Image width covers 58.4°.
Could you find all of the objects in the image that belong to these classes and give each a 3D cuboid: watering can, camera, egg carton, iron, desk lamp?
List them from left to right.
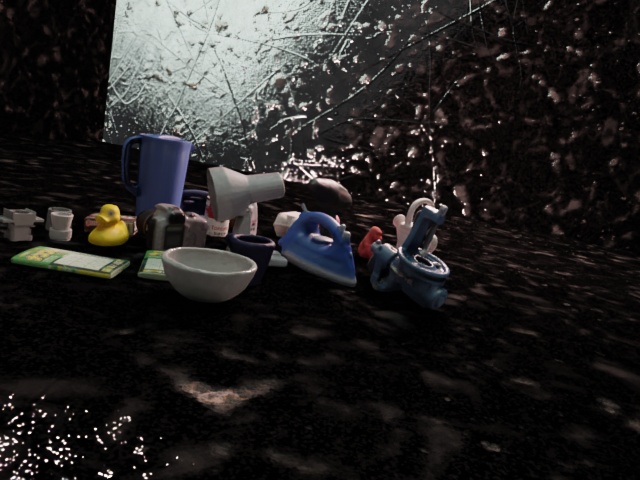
[{"bbox_3d":[-0.355,-0.038,1.338,0.136,0.101,0.144,19,14,40],"label":"camera"},{"bbox_3d":[-0.168,-0.057,1.310,0.204,0.213,0.117,6,12,-21],"label":"desk lamp"},{"bbox_3d":[-0.069,-0.042,1.714,0.107,0.069,0.151,15,12,23],"label":"egg carton"},{"bbox_3d":[0.012,0.005,1.353,0.119,0.141,0.257,1,14,-39],"label":"iron"},{"bbox_3d":[0.263,-0.023,1.590,0.172,0.194,0.101,18,13,36],"label":"watering can"}]

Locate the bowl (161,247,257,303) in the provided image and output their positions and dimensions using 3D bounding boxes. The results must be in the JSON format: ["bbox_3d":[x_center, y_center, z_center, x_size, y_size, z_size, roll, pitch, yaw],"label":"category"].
[{"bbox_3d":[-0.198,0.068,1.010,0.167,0.075,0.167,10,11,-2],"label":"bowl"}]

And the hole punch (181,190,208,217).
[{"bbox_3d":[-0.376,-0.112,1.729,0.109,0.091,0.101,7,11,-19],"label":"hole punch"}]

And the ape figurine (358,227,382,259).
[{"bbox_3d":[0.147,0.009,1.593,0.075,0.092,0.078,19,14,40],"label":"ape figurine"}]

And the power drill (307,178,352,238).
[{"bbox_3d":[0.014,-0.060,1.514,0.075,0.208,0.230,14,12,22],"label":"power drill"}]

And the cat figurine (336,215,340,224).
[{"bbox_3d":[0.005,-0.038,1.633,0.128,0.118,0.067,2,14,-37],"label":"cat figurine"}]

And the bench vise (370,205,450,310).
[{"bbox_3d":[0.191,0.020,1.230,0.206,0.220,0.122,16,12,27],"label":"bench vise"}]

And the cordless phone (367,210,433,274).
[{"bbox_3d":[0.201,0.013,1.373,0.148,0.185,0.094,6,12,-22],"label":"cordless phone"}]

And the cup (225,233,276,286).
[{"bbox_3d":[-0.151,0.039,1.148,0.117,0.095,0.092,17,13,32],"label":"cup"}]

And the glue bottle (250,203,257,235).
[{"bbox_3d":[-0.178,-0.061,1.429,0.037,0.173,0.078,12,11,9],"label":"glue bottle"}]

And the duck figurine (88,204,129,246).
[{"bbox_3d":[-0.465,-0.037,1.272,0.077,0.086,0.105,13,11,13],"label":"duck figurine"}]
